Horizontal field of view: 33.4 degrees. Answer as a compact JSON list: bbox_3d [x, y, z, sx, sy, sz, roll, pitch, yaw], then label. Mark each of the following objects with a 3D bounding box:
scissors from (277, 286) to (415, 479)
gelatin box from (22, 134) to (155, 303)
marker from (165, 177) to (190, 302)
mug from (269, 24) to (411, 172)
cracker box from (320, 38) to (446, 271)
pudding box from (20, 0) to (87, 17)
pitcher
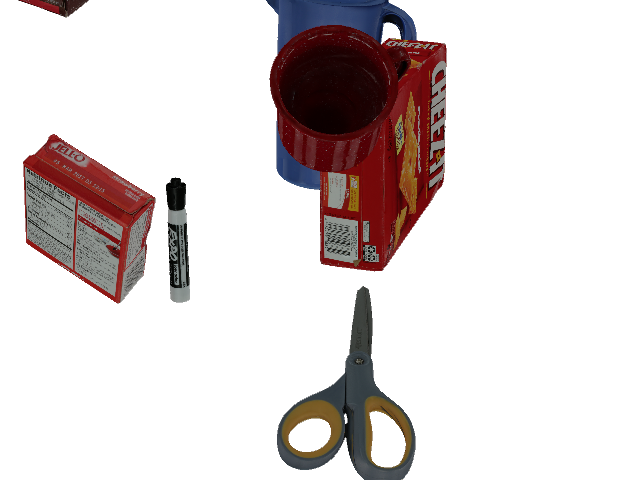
[{"bbox_3d":[0.009,0.093,0.726,0.096,0.016,0.202,-5,32,-10],"label":"scissors"},{"bbox_3d":[-0.139,-0.012,0.636,0.073,0.030,0.089,32,-36,8],"label":"gelatin box"},{"bbox_3d":[-0.133,0.000,0.999,0.020,0.121,0.020,0,22,0],"label":"marker"},{"bbox_3d":[0.018,-0.109,0.807,0.117,0.093,0.081,-35,-13,-12],"label":"mug"},{"bbox_3d":[0.066,-0.089,1.039,0.072,0.164,0.213,9,28,19],"label":"cracker box"},{"bbox_3d":[-0.202,-0.217,0.800,0.090,0.039,0.113,21,38,7],"label":"pudding box"},{"bbox_3d":[0.016,-0.188,1.311,0.144,0.243,0.149,-9,28,-27],"label":"pitcher"}]
